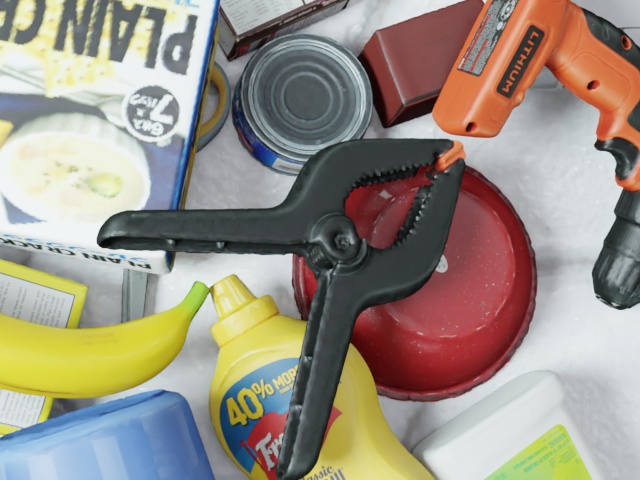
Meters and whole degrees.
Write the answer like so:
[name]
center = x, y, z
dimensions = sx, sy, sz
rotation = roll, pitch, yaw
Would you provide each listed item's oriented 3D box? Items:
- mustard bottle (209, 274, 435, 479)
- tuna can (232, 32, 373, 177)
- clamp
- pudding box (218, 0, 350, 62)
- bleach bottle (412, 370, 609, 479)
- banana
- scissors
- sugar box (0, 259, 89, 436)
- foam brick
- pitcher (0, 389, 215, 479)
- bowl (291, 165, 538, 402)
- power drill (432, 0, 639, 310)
[mustard bottle]
center = -0.008, 0.105, 0.608
dimensions = 0.096, 0.058, 0.191
rotation = -32, 85, 20
[tuna can]
center = -0.011, -0.084, 0.665
dimensions = 0.086, 0.034, 0.086
rotation = 2, 79, -11
[clamp]
center = -0.004, 0.001, 0.577
dimensions = 0.164, 0.036, 0.209
rotation = 47, 66, -5
[pudding box]
center = -0.043, -0.183, 0.675
dimensions = 0.090, 0.039, 0.113
rotation = -28, 84, -15
[bleach bottle]
center = 0.159, 0.209, 0.629
dimensions = 0.102, 0.068, 0.251
rotation = -32, 89, -11
[banana]
center = -0.154, 0.048, 0.561
dimensions = 0.197, 0.037, 0.069
rotation = 8, 63, -27
[scissors]
center = -0.090, -0.029, 0.646
dimensions = 0.096, 0.016, 0.202
rotation = -11, 82, -10
[sugar box]
center = -0.224, 0.044, 0.572
dimensions = 0.176, 0.048, 0.093
rotation = 20, 75, -21
[foam brick]
center = 0.070, -0.112, 0.677
dimensions = 0.078, 0.053, 0.051
rotation = -21, 85, -16
[pitcher]
center = -0.080, 0.202, 0.542
dimensions = 0.145, 0.149, 0.243
rotation = -16, 88, -4
[bowl]
center = 0.066, 0.017, 0.650
dimensions = 0.162, 0.055, 0.162
rotation = 2, 79, -10
[power drill]
center = 0.165, -0.064, 0.650
dimensions = 0.187, 0.057, 0.184
rotation = 22, 97, -22
